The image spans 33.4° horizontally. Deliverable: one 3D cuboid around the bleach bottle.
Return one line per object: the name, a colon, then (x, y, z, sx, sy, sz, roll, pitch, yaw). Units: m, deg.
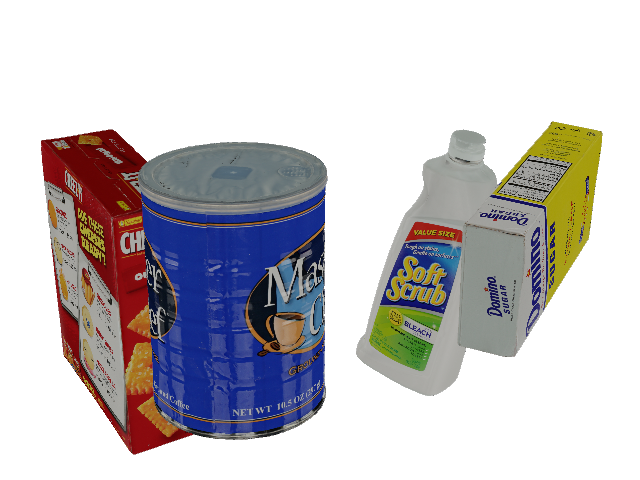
bleach bottle: (0.102, 0.016, 0.971, 0.103, 0.251, 0.067, 28, 35, 29)

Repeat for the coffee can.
coffee can: (-0.048, 0.026, 0.605, 0.103, 0.140, 0.103, 0, 22, 0)

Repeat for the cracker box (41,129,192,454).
cracker box: (-0.160, 0.038, 0.868, 0.072, 0.214, 0.164, -14, 32, -28)

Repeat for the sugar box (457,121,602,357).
sugar box: (0.145, -0.005, 0.724, 0.048, 0.093, 0.176, 12, 33, 23)
